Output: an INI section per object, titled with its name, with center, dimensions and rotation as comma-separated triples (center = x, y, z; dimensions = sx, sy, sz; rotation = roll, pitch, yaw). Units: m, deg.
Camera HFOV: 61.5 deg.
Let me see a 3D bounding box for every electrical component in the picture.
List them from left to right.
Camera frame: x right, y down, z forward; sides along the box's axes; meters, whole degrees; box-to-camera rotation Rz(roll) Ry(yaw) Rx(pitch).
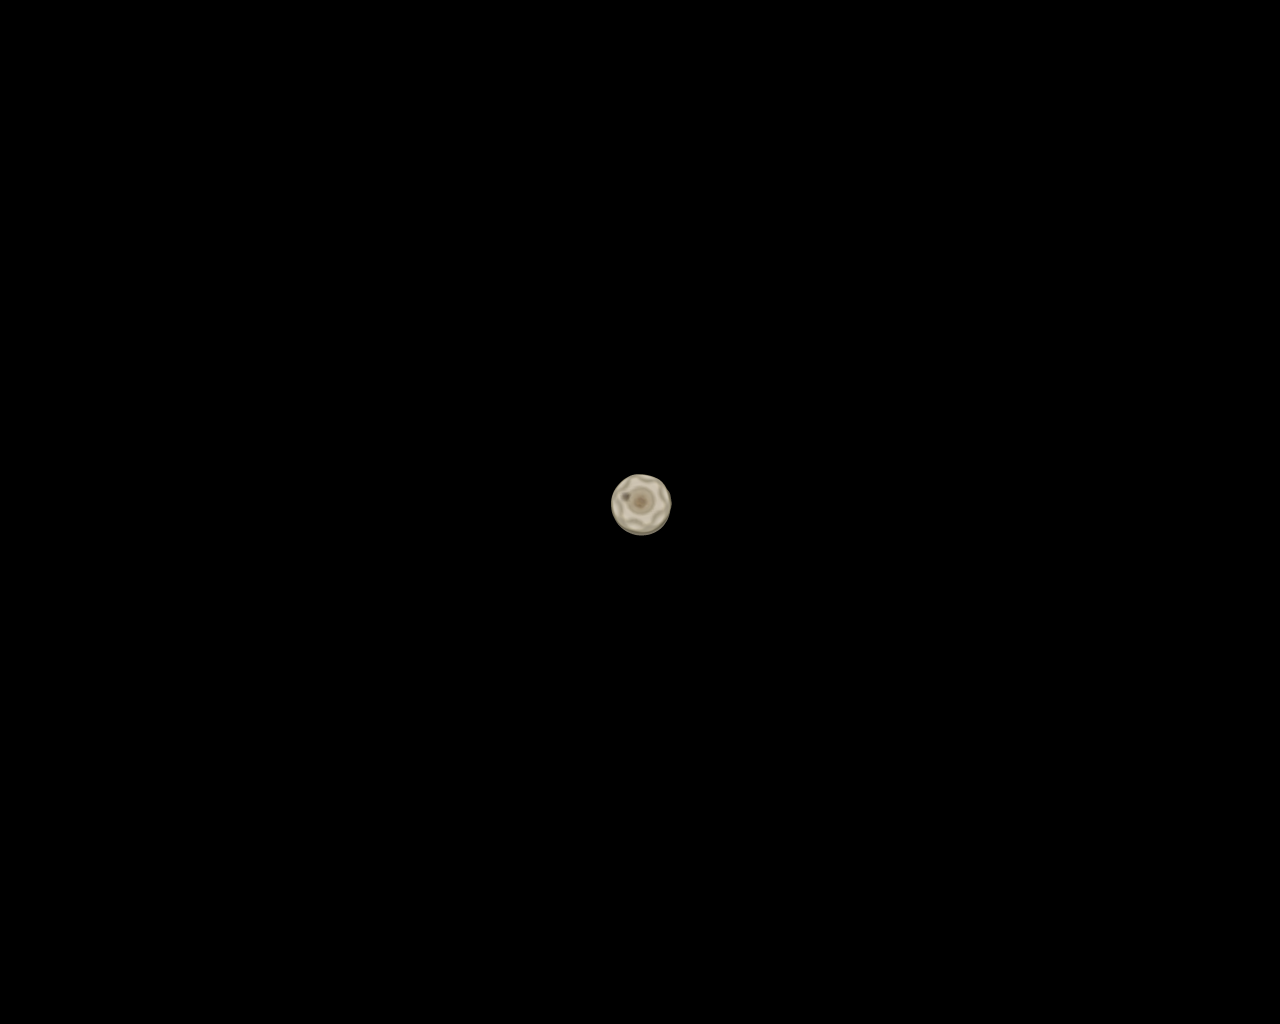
[electrical component]
center = 0.001, -0.003, 0.650
dimensions = 0.035, 0.035, 0.061
rotation = 0, -7, 0
